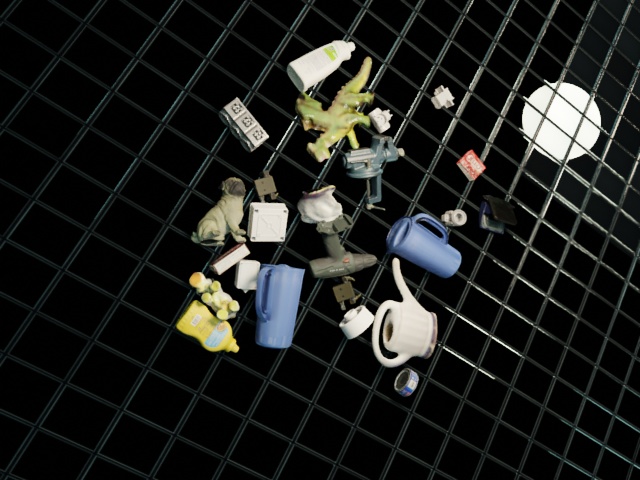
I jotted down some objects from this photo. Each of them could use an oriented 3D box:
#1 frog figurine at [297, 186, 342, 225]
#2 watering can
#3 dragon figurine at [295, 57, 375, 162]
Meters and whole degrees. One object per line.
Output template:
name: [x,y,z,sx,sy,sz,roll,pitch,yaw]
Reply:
frog figurine: [0.005,-0.082,1.623,0.137,0.124,0.158,-13,100,12]
watering can: [0.288,0.250,1.694,0.223,0.103,0.351,18,79,-19]
dragon figurine: [0.042,-0.435,1.685,0.242,0.120,0.416,9,74,-11]
